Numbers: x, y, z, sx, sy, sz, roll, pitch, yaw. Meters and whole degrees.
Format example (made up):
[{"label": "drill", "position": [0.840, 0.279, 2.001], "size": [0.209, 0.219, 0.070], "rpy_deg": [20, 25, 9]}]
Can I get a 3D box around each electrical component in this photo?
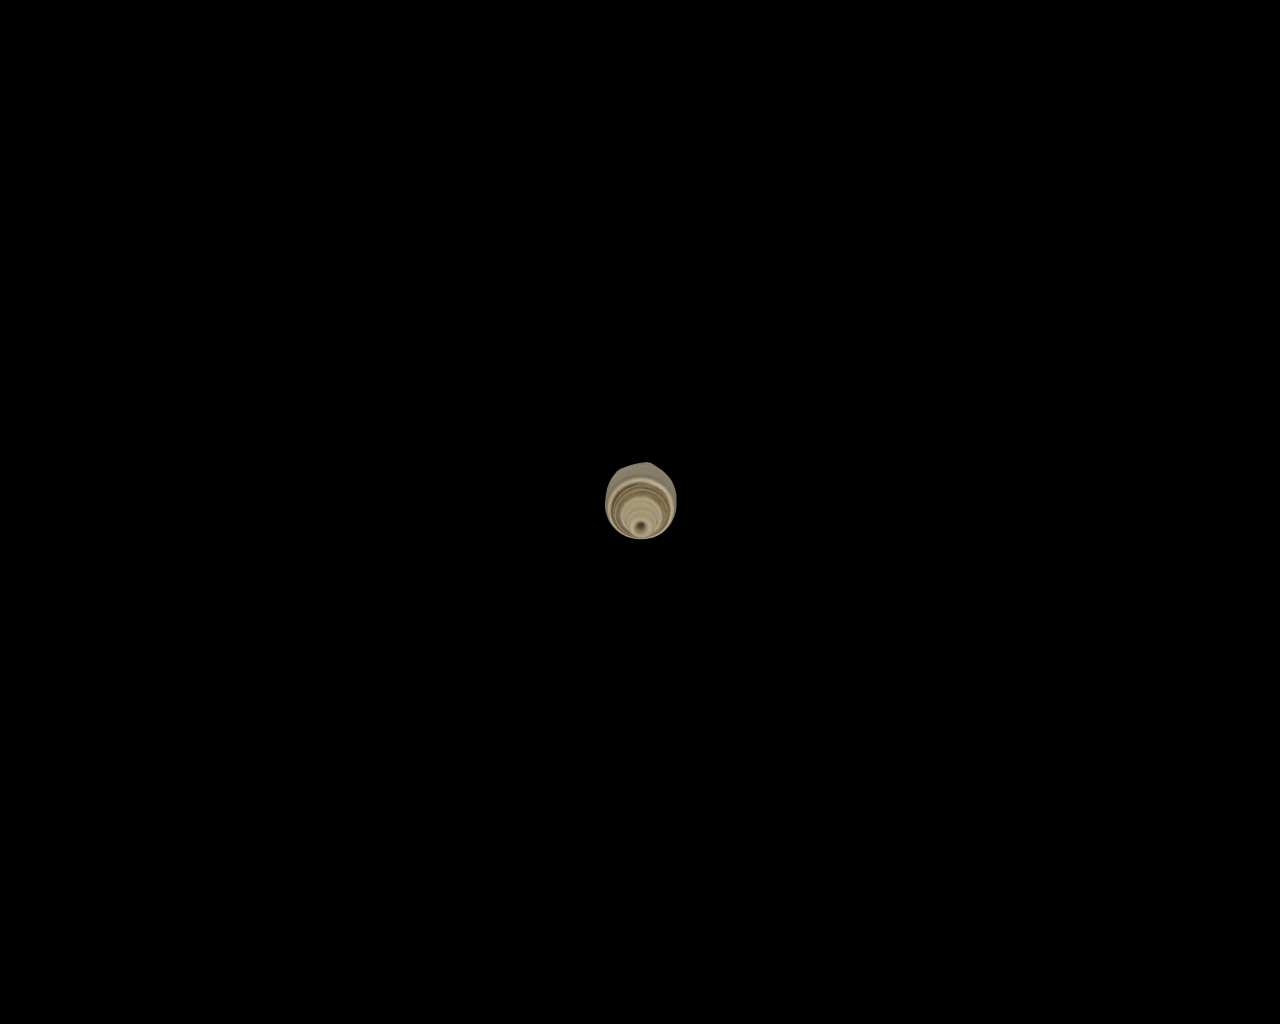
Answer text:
[{"label": "electrical component", "position": [0.001, -0.003, 0.650], "size": [0.043, 0.043, 0.062], "rpy_deg": [0, 23, 0]}]
